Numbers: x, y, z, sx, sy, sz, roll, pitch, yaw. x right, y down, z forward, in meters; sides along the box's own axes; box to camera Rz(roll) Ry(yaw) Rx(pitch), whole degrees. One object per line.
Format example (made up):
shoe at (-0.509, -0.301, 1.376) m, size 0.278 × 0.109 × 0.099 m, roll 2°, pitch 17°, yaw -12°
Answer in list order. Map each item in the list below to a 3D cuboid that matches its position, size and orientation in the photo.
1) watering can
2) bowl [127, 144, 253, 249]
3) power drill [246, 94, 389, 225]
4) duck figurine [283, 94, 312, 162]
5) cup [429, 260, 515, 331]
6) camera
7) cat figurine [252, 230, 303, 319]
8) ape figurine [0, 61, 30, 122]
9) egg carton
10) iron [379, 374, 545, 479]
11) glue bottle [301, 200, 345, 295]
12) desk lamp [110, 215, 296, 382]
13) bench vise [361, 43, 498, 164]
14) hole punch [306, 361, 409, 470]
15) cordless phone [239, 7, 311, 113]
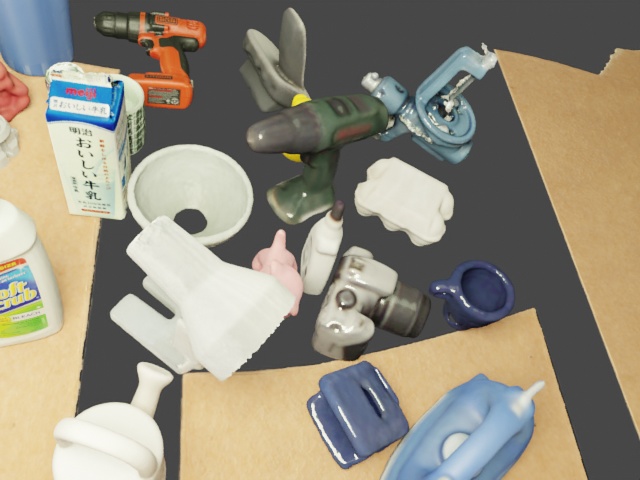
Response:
watering can at (-0.202, 0.204, 0.559) m, size 0.101 × 0.194 × 0.173 m, roll 5°, pitch 57°, yaw -11°
bowl at (-0.179, -0.047, 0.796) m, size 0.167 × 0.074 × 0.167 m, roll 7°, pitch 57°, yaw -10°
power drill at (-0.012, -0.115, 0.802) m, size 0.230 × 0.208 × 0.075 m, roll -29°, pitch 69°, yaw -28°
duck figurine at (-0.029, -0.185, 0.915) m, size 0.078 × 0.086 × 0.104 m, roll 1°, pitch 58°, yaw -14°
cup at (0.197, 0.086, 0.797) m, size 0.118 × 0.095 × 0.091 m, roll 5°, pitch 57°, yaw -11°
camera at (0.074, 0.089, 0.760) m, size 0.137 × 0.101 × 0.143 m, roll 22°, pitch 56°, yaw 0°
cat figurine at (-0.055, 0.048, 0.742) m, size 0.067 × 0.117 × 0.128 m, roll 8°, pitch 57°, yaw -9°
ape figurine at (-0.461, -0.218, 0.820) m, size 0.078 × 0.092 × 0.076 m, roll -10°, pitch 61°, yaw -20°
egg carton at (0.132, -0.060, 0.888) m, size 0.150 × 0.069 × 0.107 m, roll 28°, pitch 56°, yaw 4°
iron at (0.159, 0.253, 0.654) m, size 0.259 × 0.141 × 0.118 m, roll -34°, pitch 72°, yaw -30°
glue bottle at (0.007, 0.003, 0.753) m, size 0.037 × 0.173 × 0.078 m, roll 8°, pitch 57°, yaw -9°
desk lamp at (-0.140, 0.075, 0.645) m, size 0.203 × 0.213 × 0.118 m, roll 35°, pitch 57°, yaw 8°
bench vise at (0.173, -0.224, 0.912) m, size 0.207 × 0.219 × 0.121 m, roll 9°, pitch 56°, yaw -8°
hole punch at (0.049, 0.201, 0.688) m, size 0.101 × 0.091 × 0.108 m, roll -22°, pitch 66°, yaw -26°
cordless phone at (-0.064, -0.313, 0.927) m, size 0.094 × 0.185 × 0.147 m, roll -23°, pitch 66°, yaw -26°
